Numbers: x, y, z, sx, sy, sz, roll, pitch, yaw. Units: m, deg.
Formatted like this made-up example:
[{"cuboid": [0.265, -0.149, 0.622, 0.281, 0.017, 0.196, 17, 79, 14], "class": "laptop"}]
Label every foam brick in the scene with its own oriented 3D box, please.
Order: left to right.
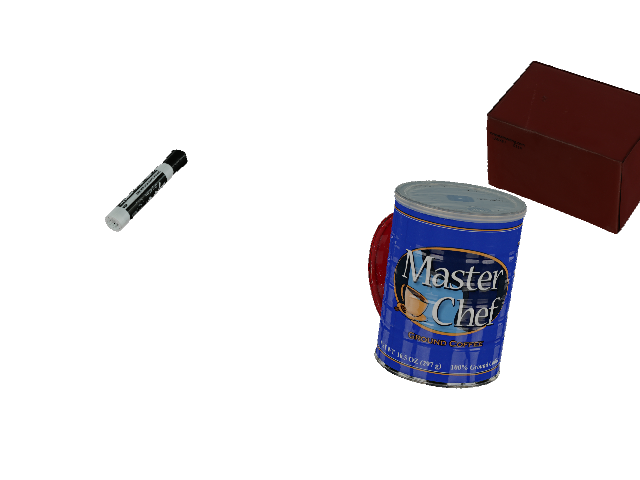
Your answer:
[{"cuboid": [0.132, -0.050, 0.557, 0.078, 0.053, 0.051, 26, 57, 29], "class": "foam brick"}]

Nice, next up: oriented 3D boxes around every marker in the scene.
[{"cuboid": [-0.167, -0.051, 1.037, 0.020, 0.020, 0.121, 0, 37, 34], "class": "marker"}]

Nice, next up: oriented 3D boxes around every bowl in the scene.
[{"cuboid": [0.126, 0.040, 1.222, 0.055, 0.162, 0.161, -11, -7, 41], "class": "bowl"}]

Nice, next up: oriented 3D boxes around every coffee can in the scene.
[{"cuboid": [0.102, 0.032, 0.847, 0.103, 0.140, 0.103, 6, 16, -2], "class": "coffee can"}]
